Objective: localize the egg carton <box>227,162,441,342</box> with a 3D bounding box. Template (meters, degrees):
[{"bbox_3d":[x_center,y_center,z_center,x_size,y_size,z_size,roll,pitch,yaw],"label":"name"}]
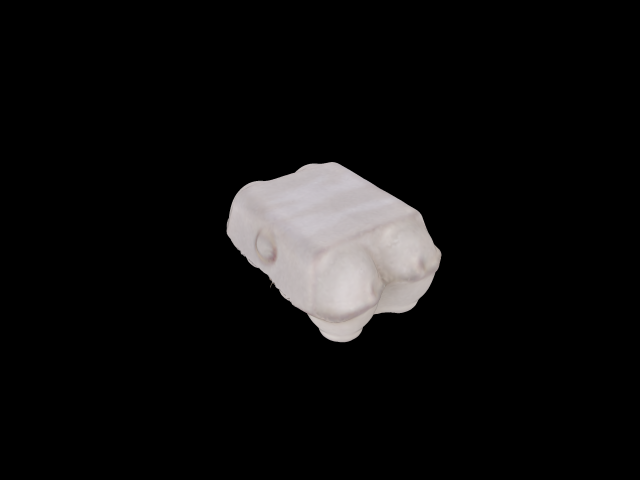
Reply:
[{"bbox_3d":[0.004,0.001,0.400,0.107,0.069,0.149,-22,39,-30],"label":"egg carton"}]
